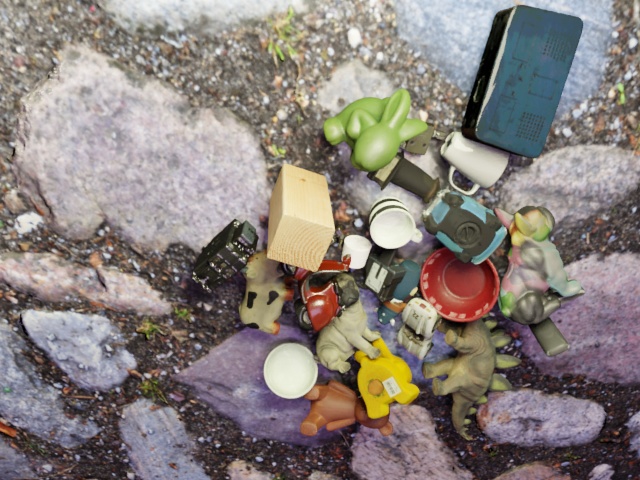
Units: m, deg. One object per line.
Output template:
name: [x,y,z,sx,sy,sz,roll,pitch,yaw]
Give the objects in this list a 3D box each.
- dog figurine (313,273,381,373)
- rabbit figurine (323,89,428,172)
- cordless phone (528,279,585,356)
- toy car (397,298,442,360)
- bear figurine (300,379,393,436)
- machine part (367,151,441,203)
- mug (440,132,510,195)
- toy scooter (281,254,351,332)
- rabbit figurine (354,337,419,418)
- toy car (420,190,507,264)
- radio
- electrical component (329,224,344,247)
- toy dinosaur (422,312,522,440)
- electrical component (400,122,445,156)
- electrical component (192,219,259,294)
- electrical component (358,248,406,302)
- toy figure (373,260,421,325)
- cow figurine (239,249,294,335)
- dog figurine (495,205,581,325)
dog figurine: [0.029,0.173,1.160,0.172,0.121,0.190,-28,105,5]
rabbit figurine: [0.100,-0.171,0.909,0.159,0.170,0.121,-31,118,15]
cordless phone: [0.496,0.155,1.117,0.147,0.184,0.088,-28,113,13]
toy car: [0.210,0.195,1.157,0.056,0.074,0.201,-40,151,-28]
bear figurine: [0.067,0.396,1.245,0.196,0.132,0.120,4,87,23]
machine part: [0.163,-0.119,1.022,0.139,0.039,0.084,23,109,-14]
mug: [0.273,-0.145,0.990,0.107,0.081,0.109,28,107,-8]
toy scooter: [0.006,0.090,1.058,0.135,0.075,0.183,-15,108,-2]
rabbit figurine: [0.147,0.305,1.215,0.122,0.173,0.162,-47,68,20]
toy car: [0.267,-0.034,1.037,0.161,0.103,0.109,32,107,-11]
radio: [0.331,-0.261,0.895,0.131,0.073,0.229,12,102,-9]
electrical component: [-0.002,-0.005,1.077,0.102,0.045,0.078,-37,87,14]
toy dinosaur: [0.348,0.309,1.247,0.199,0.105,0.470,2,124,-8]
electrical component: [0.182,-0.186,0.991,0.094,0.021,0.063,9,120,-10]
electrical component: [-0.179,0.023,1.038,0.134,0.115,0.058,-39,114,18]
electrical component: [0.132,0.059,1.096,0.047,0.075,0.119,-5,119,-51]
toy figure: [0.167,0.117,1.145,0.058,0.064,0.154,7,120,-26]
cow figurine: [-0.120,0.099,1.110,0.127,0.086,0.194,11,120,-17]
dog figurine: [0.405,0.038,1.074,0.191,0.108,0.219,-38,107,-3]
